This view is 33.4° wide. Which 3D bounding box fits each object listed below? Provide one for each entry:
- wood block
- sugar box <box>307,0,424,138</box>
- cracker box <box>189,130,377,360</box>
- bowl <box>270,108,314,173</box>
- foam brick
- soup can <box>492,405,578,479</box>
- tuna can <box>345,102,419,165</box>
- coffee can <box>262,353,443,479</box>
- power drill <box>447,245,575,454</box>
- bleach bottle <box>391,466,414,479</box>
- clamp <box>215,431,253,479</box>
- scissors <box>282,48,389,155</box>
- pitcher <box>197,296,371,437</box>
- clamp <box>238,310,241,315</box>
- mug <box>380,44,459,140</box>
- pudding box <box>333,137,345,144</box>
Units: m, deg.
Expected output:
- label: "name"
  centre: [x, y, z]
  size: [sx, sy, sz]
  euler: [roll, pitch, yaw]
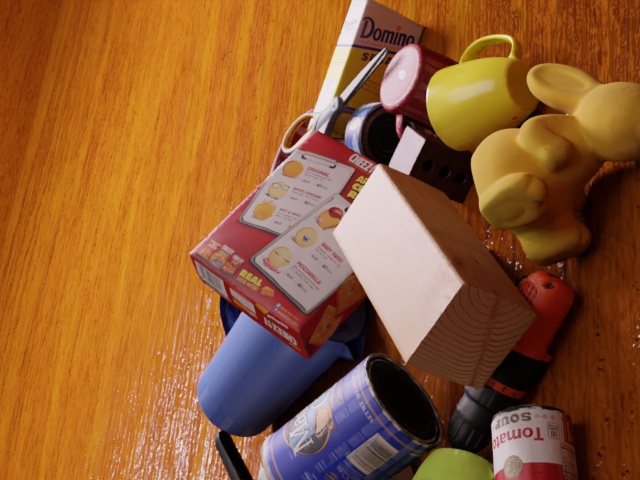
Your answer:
- label: "wood block"
  centre: [0.099, 0.028, 0.977]
  size: [0.091, 0.090, 0.206]
  euler: [-56, 33, 19]
- label: "sugar box"
  centre: [0.058, -0.201, 1.324]
  size: [0.048, 0.093, 0.176]
  euler: [23, 94, 59]
- label: "cracker box"
  centre: [-0.008, 0.001, 1.160]
  size: [0.164, 0.072, 0.213]
  euler: [32, 66, 28]
- label: "bowl"
  centre: [-0.008, -0.091, 1.417]
  size: [0.162, 0.055, 0.162]
  euler: [-41, 39, 44]
- label: "foam brick"
  centre: [0.123, -0.080, 1.141]
  size: [0.053, 0.078, 0.051]
  euler: [-65, 28, 14]
- label: "soup can"
  centre: [0.176, 0.194, 0.870]
  size: [0.069, 0.068, 0.102]
  euler: [-39, 40, 47]
- label: "tuna can"
  centre: [0.074, -0.119, 1.248]
  size: [0.034, 0.086, 0.086]
  euler: [9, 81, 61]
- label: "coffee can"
  centre: [0.029, 0.187, 0.998]
  size: [0.140, 0.102, 0.103]
  euler: [-42, 36, 21]
- label: "power drill"
  centre: [0.145, 0.087, 1.013]
  size: [0.184, 0.057, 0.188]
  euler: [-61, 31, 12]
- label: "bleach bottle"
  centre: [0.062, 0.259, 1.050]
  size: [0.103, 0.068, 0.251]
  euler: [-59, 31, 19]
- label: "clamp"
  centre: [-0.065, 0.302, 1.256]
  size: [0.120, 0.039, 0.171]
  euler: [-20, 76, 38]
- label: "scissors"
  centre: [0.018, -0.137, 1.248]
  size: [0.202, 0.016, 0.096]
  euler: [-31, 55, 46]
- label: "pitcher"
  centre: [-0.059, 0.124, 1.286]
  size: [0.243, 0.144, 0.149]
  euler: [-52, 27, 38]
- label: "clamp"
  centre: [-0.063, -0.014, 1.364]
  size: [0.210, 0.036, 0.164]
  euler: [-45, 33, 36]
- label: "mug"
  centre: [0.118, -0.157, 1.194]
  size: [0.093, 0.081, 0.117]
  euler: [9, 80, 63]
- label: "pudding box"
  centre: [0.030, -0.054, 1.290]
  size: [0.090, 0.039, 0.113]
  euler: [69, -158, -63]
